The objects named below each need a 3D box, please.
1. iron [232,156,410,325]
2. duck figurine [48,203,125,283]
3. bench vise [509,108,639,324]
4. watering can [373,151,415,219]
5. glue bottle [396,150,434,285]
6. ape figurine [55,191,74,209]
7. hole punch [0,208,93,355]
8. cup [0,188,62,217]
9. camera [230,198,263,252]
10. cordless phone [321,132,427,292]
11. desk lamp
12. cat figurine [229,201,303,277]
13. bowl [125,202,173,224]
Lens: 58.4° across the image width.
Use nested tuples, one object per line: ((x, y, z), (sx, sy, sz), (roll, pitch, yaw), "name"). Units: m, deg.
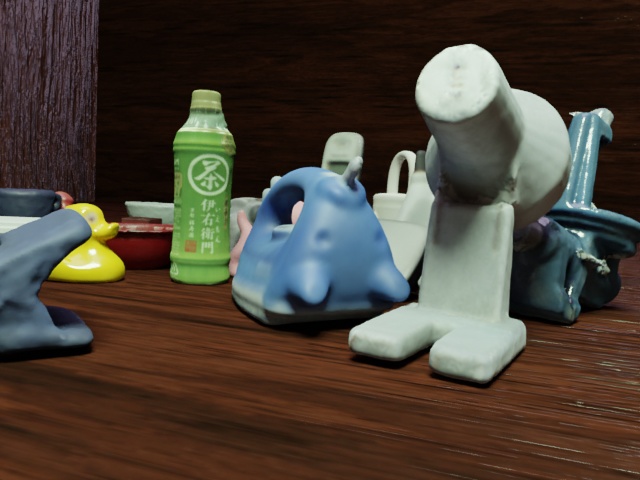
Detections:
((-0.024, -0.005, 0.547), (0.119, 0.141, 0.257), (1, 5, -28), "iron")
((-0.273, 0.001, 0.647), (0.104, 0.086, 0.077), (3, 5, 4), "duck figurine")
((0.265, -0.031, 0.580), (0.121, 0.220, 0.208), (6, 5, 29), "bench vise")
((0.135, -0.058, 0.995), (0.173, 0.194, 0.100), (-1, 6, -39), "watering can")
((0.125, -0.027, 0.730), (0.078, 0.173, 0.037), (3, 5, -7), "glue bottle")
((-0.431, -0.034, 0.951), (0.076, 0.092, 0.078), (4, 5, 14), "ape figurine")
((-0.204, 0.024, 0.372), (0.101, 0.091, 0.108), (0, 6, -34), "hole punch")
((-0.445, -0.031, 0.877), (0.091, 0.095, 0.118), (5, 5, 20), "cup")
((-0.103, -0.014, 0.859), (0.144, 0.101, 0.136), (0, 6, -37), "camera")
((0.053, -0.031, 0.653), (0.147, 0.185, 0.094), (6, 5, 29), "cordless phone")
((0.117, -0.025, 0.436), (0.117, 0.213, 0.204), (6, 5, 28), "desk lamp")
((-0.054, -0.009, 0.723), (0.127, 0.118, 0.067), (5, 5, 27), "cat figurine")
((-0.332, -0.042, 1.229), (0.167, 0.075, 0.167), (3, 5, 0), "bowl")
